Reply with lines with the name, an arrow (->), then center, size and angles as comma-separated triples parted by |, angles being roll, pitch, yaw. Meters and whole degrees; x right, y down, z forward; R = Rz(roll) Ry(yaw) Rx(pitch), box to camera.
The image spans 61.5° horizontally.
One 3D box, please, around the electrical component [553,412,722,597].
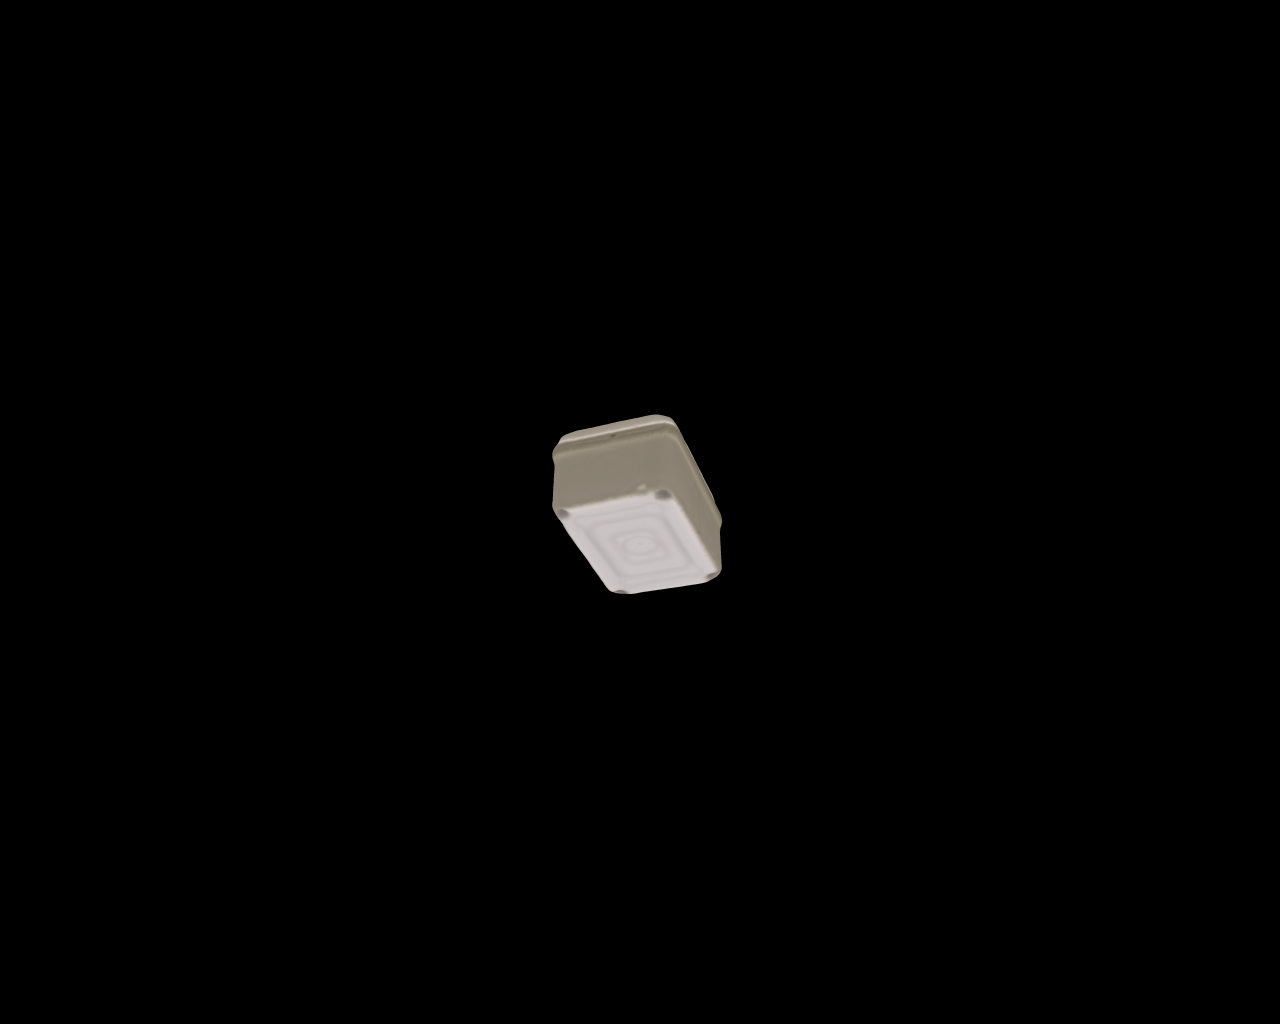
electrical component -> 0.001, -0.003, 0.650 | 0.078, 0.057, 0.113 | -10, -34, 15
